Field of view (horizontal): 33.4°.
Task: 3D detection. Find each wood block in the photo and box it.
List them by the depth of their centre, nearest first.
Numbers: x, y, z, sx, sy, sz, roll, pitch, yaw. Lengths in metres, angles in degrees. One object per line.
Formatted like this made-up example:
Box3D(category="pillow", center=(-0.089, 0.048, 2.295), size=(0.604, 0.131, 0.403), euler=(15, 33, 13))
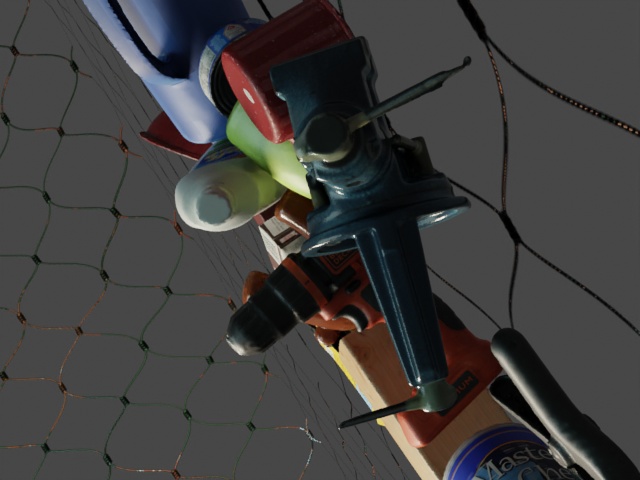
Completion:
Box3D(category="wood block", center=(0.112, 0.164, 1.014), size=(0.206, 0.090, 0.090), euler=(54, 170, 16))

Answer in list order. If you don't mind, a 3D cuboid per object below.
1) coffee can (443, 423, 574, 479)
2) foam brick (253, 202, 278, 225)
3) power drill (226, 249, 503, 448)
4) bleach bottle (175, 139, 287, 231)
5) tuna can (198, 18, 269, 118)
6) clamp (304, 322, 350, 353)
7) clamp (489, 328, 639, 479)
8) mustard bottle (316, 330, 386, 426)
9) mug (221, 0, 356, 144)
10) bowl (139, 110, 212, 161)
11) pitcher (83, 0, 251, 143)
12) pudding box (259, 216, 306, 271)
Box3D(category="coffee can", center=(0.171, 0.222, 0.843), size=(0.103, 0.102, 0.140), euler=(62, 174, -25))
Box3D(category="foam brick", center=(-0.042, -0.056, 1.119), size=(0.053, 0.078, 0.051), euler=(59, 169, -10))
Box3D(category="power drill", center=(0.042, 0.077, 0.871), size=(0.187, 0.184, 0.057), euler=(48, 174, -2))
Box3D(category="bleach bottle", center=(-0.067, -0.054, 0.952), size=(0.250, 0.102, 0.068), euler=(-75, -28, -77))
Box3D(category="tuna can", center=(-0.060, -0.145, 0.911), size=(0.034, 0.086, 0.086), euler=(49, 167, 47))
Box3D(category="clamp", center=(0.019, 0.110, 1.235), size=(0.164, 0.036, 0.210), euler=(44, 179, 2))
Box3D(category="clamp", center=(0.177, 0.136, 0.760), size=(0.172, 0.039, 0.120), euler=(44, 173, 33))
Box3D(category="mustard bottle", center=(0.067, 0.175, 1.351), size=(0.192, 0.058, 0.096), euler=(53, 170, 26))
Box3D(category="mug", center=(-0.014, -0.114, 0.792), size=(0.117, 0.081, 0.093), euler=(61, 169, -20))
Box3D(category="bowl", center=(-0.123, -0.123, 1.232), size=(0.162, 0.055, 0.162), euler=(18, -171, -3))
Box3D(category="pitcher", center=(-0.136, -0.203, 0.955), size=(0.145, 0.149, 0.242), euler=(27, 153, 55))
Box3D(category="pudding box", center=(-0.007, 0.001, 1.092), size=(0.039, 0.090, 0.113), euler=(50, 167, 28))
